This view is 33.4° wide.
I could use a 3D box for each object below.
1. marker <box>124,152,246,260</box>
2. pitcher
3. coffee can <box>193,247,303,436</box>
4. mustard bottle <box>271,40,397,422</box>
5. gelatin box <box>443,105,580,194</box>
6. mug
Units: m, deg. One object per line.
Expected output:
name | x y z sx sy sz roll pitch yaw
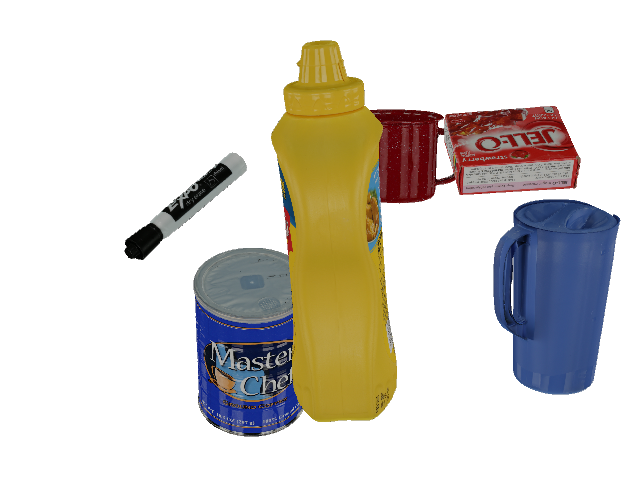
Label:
marker | -0.100 -0.025 0.795 0.020 0.020 0.121 0 36 49
pitcher | 0.304 0.076 1.397 0.149 0.243 0.144 5 21 14
coffee can | -0.062 0.092 0.971 0.103 0.140 0.103 2 35 -1
mustard bottle | 0.007 -0.008 0.562 0.058 0.192 0.096 -2 19 5
gelatin box | 0.141 -0.068 0.797 0.089 0.030 0.073 -4 38 0
mug | 0.086 -0.083 1.055 0.117 0.081 0.093 2 14 7
